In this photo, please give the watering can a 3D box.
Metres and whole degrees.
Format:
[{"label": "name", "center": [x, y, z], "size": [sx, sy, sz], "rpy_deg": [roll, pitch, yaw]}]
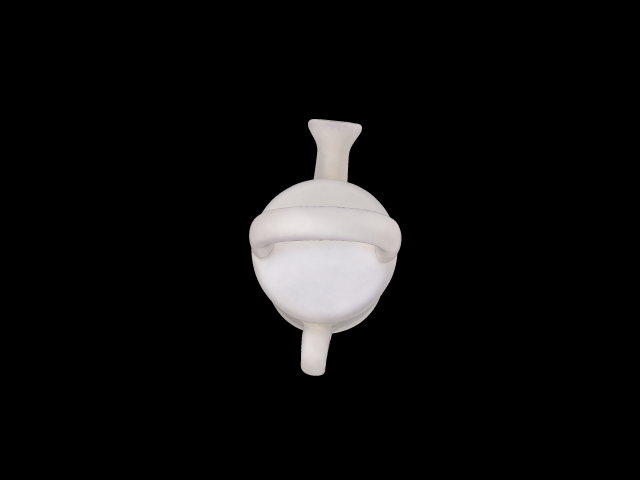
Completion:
[{"label": "watering can", "center": [0.001, 0.001, 0.400], "size": [0.101, 0.194, 0.173], "rpy_deg": [-17, 77, -3]}]
